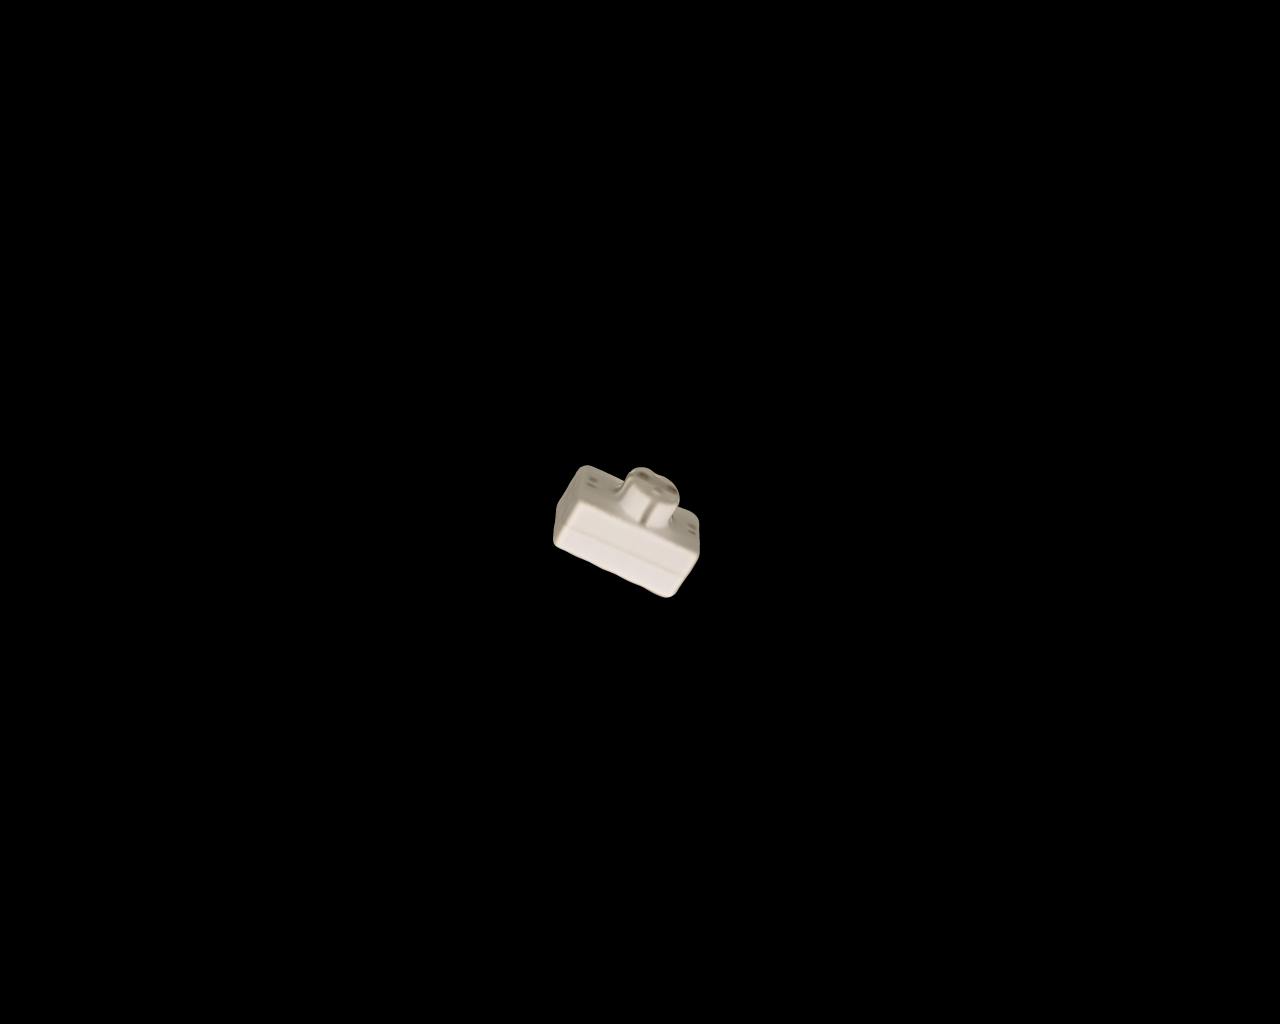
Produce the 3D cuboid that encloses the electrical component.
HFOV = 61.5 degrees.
[{"bbox_3d":[0.001,-0.003,0.650,0.083,0.075,0.047,25,27,-14],"label":"electrical component"}]
